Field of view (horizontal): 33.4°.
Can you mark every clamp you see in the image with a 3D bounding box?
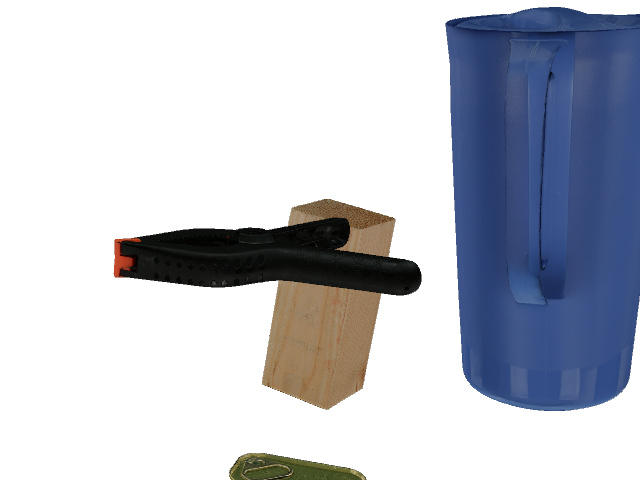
[{"bbox_3d":[-0.041,0.013,0.772,0.209,0.036,0.165,-3,13,-24],"label":"clamp"}]

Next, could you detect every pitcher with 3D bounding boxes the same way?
[{"bbox_3d":[0.140,-0.019,0.661,0.149,0.243,0.145,-9,17,-24],"label":"pitcher"}]

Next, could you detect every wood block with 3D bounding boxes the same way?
[{"bbox_3d":[0.008,0.067,1.186,0.090,0.206,0.090,18,17,25],"label":"wood block"}]

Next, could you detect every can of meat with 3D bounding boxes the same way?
[{"bbox_3d":[-0.021,0.217,0.813,0.102,0.084,0.057,8,14,10],"label":"can of meat"}]
